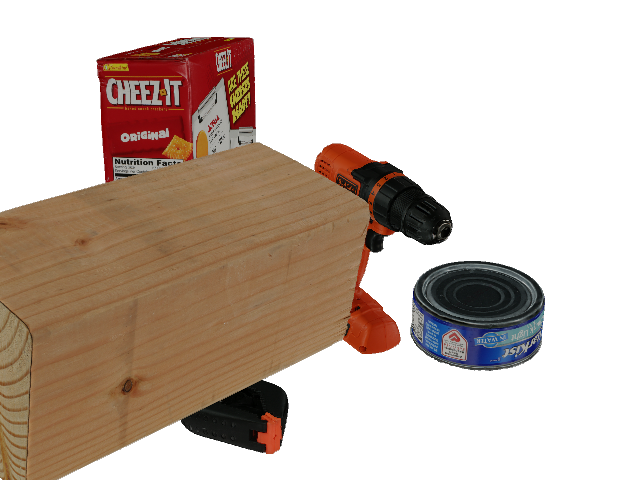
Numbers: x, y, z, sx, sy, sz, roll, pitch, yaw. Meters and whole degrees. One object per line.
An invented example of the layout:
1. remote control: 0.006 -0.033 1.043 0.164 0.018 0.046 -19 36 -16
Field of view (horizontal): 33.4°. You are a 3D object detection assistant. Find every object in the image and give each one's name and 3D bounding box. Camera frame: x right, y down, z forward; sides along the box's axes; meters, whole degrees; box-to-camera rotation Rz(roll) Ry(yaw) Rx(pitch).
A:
1. wood block: -0.080 0.027 0.524 0.090 0.091 0.205 31 34 33
2. power drill: 0.054 0.015 1.057 0.057 0.188 0.185 -10 31 -33
3. tuna can: 0.102 0.047 0.692 0.086 0.034 0.086 0 27 0
4. cracker box: -0.097 -0.032 0.765 0.072 0.214 0.164 2 15 11
5. clamp: -0.083 0.131 0.929 0.164 0.036 0.210 -9 17 -38
